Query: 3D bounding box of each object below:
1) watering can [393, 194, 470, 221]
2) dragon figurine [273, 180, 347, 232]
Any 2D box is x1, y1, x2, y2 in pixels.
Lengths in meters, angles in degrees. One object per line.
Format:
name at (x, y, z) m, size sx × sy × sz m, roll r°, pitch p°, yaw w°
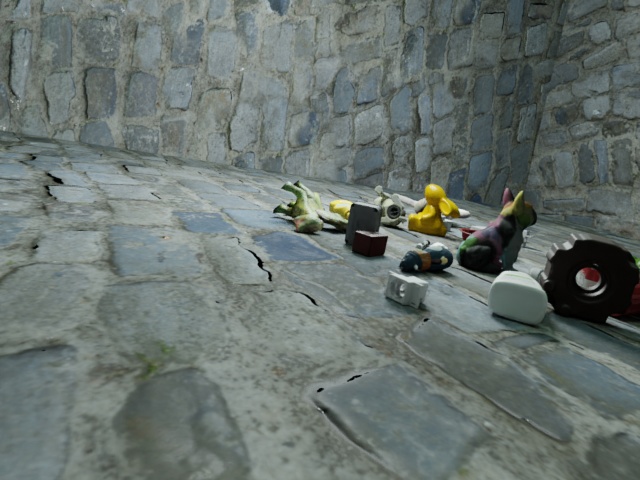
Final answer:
watering can at (0.447, -0.137, 2.153) m, size 0.349 × 0.103 × 0.225 m, roll 15°, pitch 12°, yaw 21°
dragon figurine at (0.005, -0.079, 1.568) m, size 0.244 × 0.120 × 0.413 m, roll 32°, pitch 19°, yaw 17°
